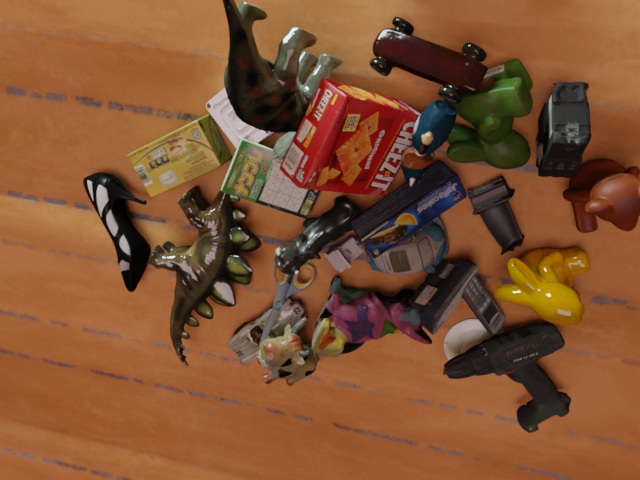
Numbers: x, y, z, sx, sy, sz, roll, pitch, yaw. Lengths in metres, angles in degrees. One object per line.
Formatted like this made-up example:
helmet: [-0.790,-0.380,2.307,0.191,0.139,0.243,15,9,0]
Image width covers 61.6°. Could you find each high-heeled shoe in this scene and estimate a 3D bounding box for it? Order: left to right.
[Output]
high-heeled shoe: [-0.436,-0.014,1.125,0.145,0.086,0.248,17,110,8]

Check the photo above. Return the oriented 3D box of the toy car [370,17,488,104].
toy car: [0.171,-0.285,0.857,0.202,0.053,0.089,32,96,28]

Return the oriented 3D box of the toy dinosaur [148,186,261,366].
toy dinosaur: [-0.241,0.057,1.096,0.198,0.105,0.471,29,114,-1]

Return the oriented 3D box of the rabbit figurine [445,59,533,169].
rabbit figurine: [0.283,-0.180,0.883,0.159,0.121,0.170,-18,123,22]

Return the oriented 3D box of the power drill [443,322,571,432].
power drill: [0.383,0.272,1.056,0.232,0.086,0.207,-30,100,7]

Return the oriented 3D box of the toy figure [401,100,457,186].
toy figure: [0.172,-0.156,0.887,0.058,0.064,0.154,54,139,28]

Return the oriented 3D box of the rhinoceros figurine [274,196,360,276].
rhinoceros figurine: [-0.002,-0.003,1.018,0.190,0.112,0.073,-36,103,15]

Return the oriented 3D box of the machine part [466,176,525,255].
machine part: [0.326,-0.042,0.971,0.084,0.039,0.138,-24,104,15]

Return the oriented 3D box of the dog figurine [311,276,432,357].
dog figurine: [0.108,0.170,1.067,0.219,0.108,0.191,19,107,1]

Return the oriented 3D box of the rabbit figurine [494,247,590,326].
rabbit figurine: [0.396,0.080,0.933,0.162,0.173,0.121,16,119,0]

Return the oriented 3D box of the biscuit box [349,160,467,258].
biscuit box: [0.156,-0.055,0.951,0.203,0.063,0.059,-34,129,5]

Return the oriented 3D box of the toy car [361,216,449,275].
toy car: [0.156,0.017,0.997,0.162,0.103,0.109,-12,109,14]

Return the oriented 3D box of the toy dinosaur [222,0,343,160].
toy dinosaur: [-0.071,-0.230,0.840,0.131,0.404,0.192,26,98,33]

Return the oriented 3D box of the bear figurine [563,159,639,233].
bear figurine: [0.467,-0.058,0.847,0.120,0.196,0.131,-24,107,17]

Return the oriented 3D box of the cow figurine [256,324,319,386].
cow figurine: [-0.062,0.239,1.098,0.127,0.194,0.085,-31,62,12]

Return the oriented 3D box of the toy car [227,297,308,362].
toy car: [-0.113,0.192,1.152,0.202,0.056,0.073,-36,101,23]

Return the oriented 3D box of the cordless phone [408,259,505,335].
cordless phone: [0.270,0.138,1.015,0.184,0.089,0.146,48,71,-23]

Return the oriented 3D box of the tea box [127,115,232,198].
tea box: [-0.269,-0.160,1.032,0.170,0.068,0.098,-19,108,18]

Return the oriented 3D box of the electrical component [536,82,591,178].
electrical component: [0.383,-0.166,0.854,0.058,0.134,0.115,6,70,12]
